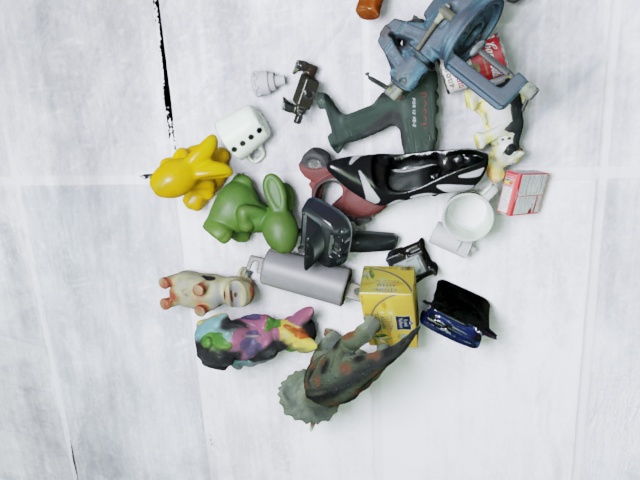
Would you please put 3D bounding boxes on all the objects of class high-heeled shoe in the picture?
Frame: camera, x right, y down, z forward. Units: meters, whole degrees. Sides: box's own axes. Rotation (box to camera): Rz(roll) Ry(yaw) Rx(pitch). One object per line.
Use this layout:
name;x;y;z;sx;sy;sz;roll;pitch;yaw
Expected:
high-heeled shoe;0.147;-0.119;0.883;0.249;0.145;0.086;8;66;-20

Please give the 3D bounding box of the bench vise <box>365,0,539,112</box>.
bench vise;0.208;-0.269;0.800;0.241;0.129;0.223;45;102;15

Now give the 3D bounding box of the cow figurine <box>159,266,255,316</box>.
cow figurine;-0.219;0.104;1.103;0.195;0.127;0.085;3;107;28

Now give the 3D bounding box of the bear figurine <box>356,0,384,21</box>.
bear figurine;0.145;-0.421;0.826;0.196;0.120;0.132;20;76;33

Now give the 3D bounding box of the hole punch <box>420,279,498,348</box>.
hole punch;0.245;0.149;0.993;0.142;0.116;0.092;28;119;5

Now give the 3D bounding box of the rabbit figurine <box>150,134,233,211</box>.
rabbit figurine;-0.239;-0.119;1.006;0.162;0.173;0.121;-22;96;24

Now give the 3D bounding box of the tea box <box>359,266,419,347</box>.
tea box;0.132;0.126;0.996;0.098;0.068;0.169;-1;136;16

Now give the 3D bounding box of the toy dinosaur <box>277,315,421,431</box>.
toy dinosaur;0.033;0.248;0.982;0.131;0.192;0.404;38;153;1

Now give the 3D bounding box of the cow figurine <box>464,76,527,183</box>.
cow figurine;0.307;-0.184;0.904;0.098;0.068;0.167;-16;102;12

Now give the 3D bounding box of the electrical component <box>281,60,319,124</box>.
electrical component;-0.036;-0.268;0.968;0.045;0.078;0.102;16;116;-16

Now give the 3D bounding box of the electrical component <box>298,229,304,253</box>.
electrical component;-0.002;-0.003;1.057;0.094;0.021;0.063;-7;104;15

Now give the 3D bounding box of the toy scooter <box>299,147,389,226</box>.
toy scooter;0.035;-0.080;0.998;0.184;0.075;0.135;25;118;4

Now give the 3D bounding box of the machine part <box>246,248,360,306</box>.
machine part;-0.027;0.071;1.056;0.243;0.079;0.079;15;109;11

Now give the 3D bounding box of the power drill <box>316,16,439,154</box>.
power drill;0.103;-0.246;0.936;0.207;0.086;0.231;-12;105;10

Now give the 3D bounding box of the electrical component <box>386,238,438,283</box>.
electrical component;0.157;0.054;1.019;0.119;0.048;0.074;-29;96;20

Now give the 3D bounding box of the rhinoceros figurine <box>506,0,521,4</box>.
rhinoceros figurine;0.286;-0.465;0.829;0.112;0.073;0.190;-24;100;30

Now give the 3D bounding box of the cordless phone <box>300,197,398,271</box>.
cordless phone;0.058;-0.010;0.973;0.184;0.089;0.146;-2;146;-5

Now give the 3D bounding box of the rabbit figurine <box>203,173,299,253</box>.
rabbit figurine;-0.106;-0.044;1.026;0.170;0.121;0.159;27;90;18

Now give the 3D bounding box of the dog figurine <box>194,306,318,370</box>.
dog figurine;-0.113;0.189;1.064;0.219;0.191;0.108;-16;69;26
